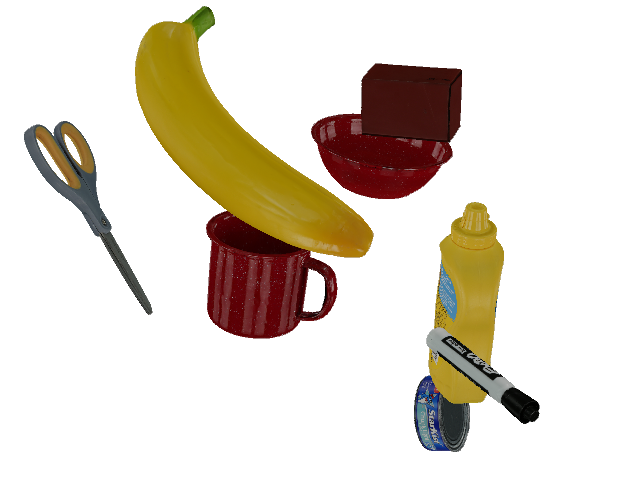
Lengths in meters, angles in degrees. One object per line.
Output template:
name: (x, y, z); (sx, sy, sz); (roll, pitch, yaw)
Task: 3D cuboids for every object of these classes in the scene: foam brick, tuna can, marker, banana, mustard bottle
foam brick: (0.077, -0.117, 0.906); (0.078, 0.051, 0.053); (7, 25, 17)
tuna can: (0.136, 0.192, 1.192); (0.034, 0.086, 0.086); (-5, -2, 29)
marker: (0.120, 0.100, 0.794); (0.020, 0.020, 0.121); (0, 23, -32)
banana: (-0.048, -0.058, 0.548); (0.069, 0.198, 0.037); (-23, -33, -16)
mustard bottle: (0.136, 0.051, 0.996); (0.058, 0.192, 0.096); (-1, 31, -2)

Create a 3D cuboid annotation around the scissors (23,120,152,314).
scissors: (-0.206, -0.031, 1.000); (0.016, 0.201, 0.096); (-24, 26, 19)

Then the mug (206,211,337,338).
mug: (-0.041, 0.031, 0.886); (0.117, 0.081, 0.093); (16, 26, 17)

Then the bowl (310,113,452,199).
bowl: (0.065, -0.091, 1.212); (0.162, 0.055, 0.162); (7, 27, -4)
